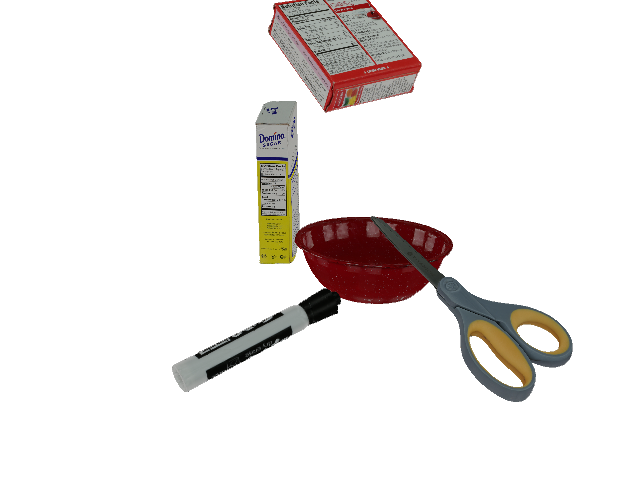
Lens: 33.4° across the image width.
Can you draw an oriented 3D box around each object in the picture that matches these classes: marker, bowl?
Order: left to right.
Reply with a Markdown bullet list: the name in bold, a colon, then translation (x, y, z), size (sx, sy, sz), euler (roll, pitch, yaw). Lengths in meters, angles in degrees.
- **marker**: translation (-0.038, 0.062, 0.686), size (0.121, 0.020, 0.020), euler (-26, 11, -23)
- **bowl**: translation (0.054, 0.024, 1.093), size (0.162, 0.055, 0.162), euler (1, 17, -1)

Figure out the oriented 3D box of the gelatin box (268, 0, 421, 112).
- **gelatin box**: translation (0.016, -0.134, 0.745), size (0.073, 0.089, 0.030), euler (-16, -35, -27)

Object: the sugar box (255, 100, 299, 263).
- **sugar box**: translation (-0.051, -0.069, 1.268), size (0.048, 0.176, 0.093), euler (-1, 23, 5)

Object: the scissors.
- **scissors**: translation (0.122, 0.041, 0.836), size (0.096, 0.016, 0.202), euler (-10, 48, -21)
